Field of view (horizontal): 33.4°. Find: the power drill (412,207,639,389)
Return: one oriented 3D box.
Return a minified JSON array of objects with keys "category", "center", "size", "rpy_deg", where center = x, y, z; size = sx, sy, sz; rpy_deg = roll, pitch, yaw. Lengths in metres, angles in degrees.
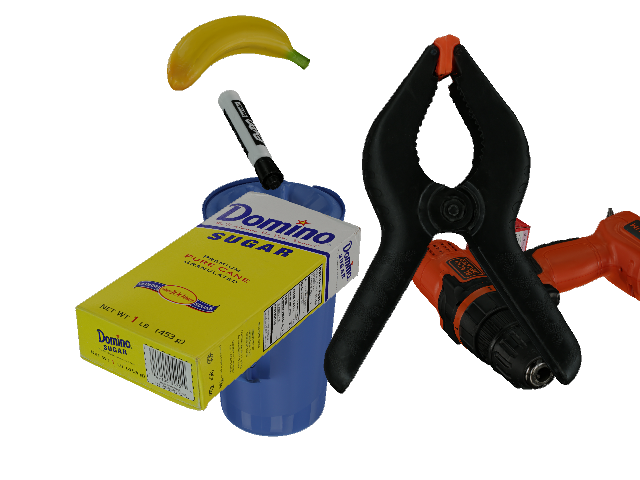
[{"category":"power drill","center":[0.179,0.038,0.785],"size":[0.187,0.057,0.184],"rpy_deg":[-10,28,-16]}]

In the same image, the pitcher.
[{"category":"pitcher","center":[-0.050,0.073,1.038],"size":[0.149,0.243,0.145],"rpy_deg":[-13,31,-24]}]

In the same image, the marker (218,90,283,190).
[{"category":"marker","center":[-0.057,-0.082,0.867],"size":[0.020,0.020,0.121],"rpy_deg":[0,40,-28]}]

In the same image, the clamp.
[{"category":"clamp","center":[0.050,-0.007,0.502],"size":[0.120,0.171,0.039],"rpy_deg":[-10,-3,-9]}]

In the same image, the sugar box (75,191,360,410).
[{"category":"sugar box","center":[-0.058,0.030,0.669],"size":[0.093,0.048,0.176],"rpy_deg":[20,38,26]}]

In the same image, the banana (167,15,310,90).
[{"category":"banana","center":[-0.089,-0.187,1.038],"size":[0.070,0.037,0.197],"rpy_deg":[44,38,20]}]

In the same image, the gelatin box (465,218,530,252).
[{"category":"gelatin box","center":[0.200,0.009,1.225],"size":[0.030,0.089,0.073],"rpy_deg":[-11,32,-28]}]
